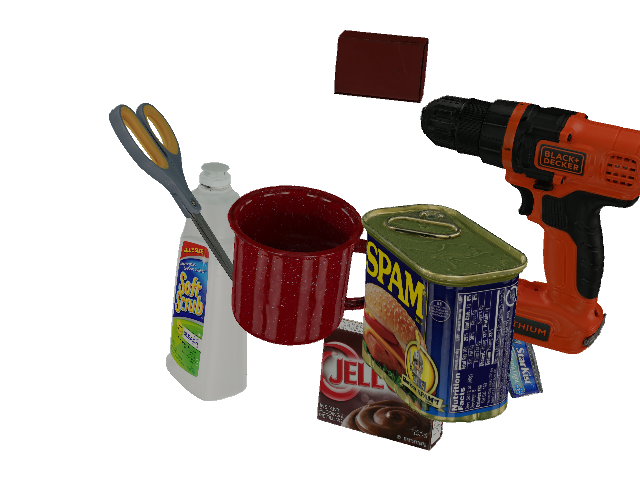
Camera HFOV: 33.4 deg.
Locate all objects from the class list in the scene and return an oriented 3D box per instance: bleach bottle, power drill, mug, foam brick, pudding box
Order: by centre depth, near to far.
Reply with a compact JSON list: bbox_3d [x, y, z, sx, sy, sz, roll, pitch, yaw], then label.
[{"bbox_3d":[-0.008,0.020,0.749,0.117,0.081,0.093,6,32,-1],"label":"mug"},{"bbox_3d":[0.159,-0.014,0.822,0.185,0.188,0.057,16,34,26],"label":"power drill"},{"bbox_3d":[0.054,-0.154,0.941,0.078,0.051,0.053,7,18,8],"label":"foam brick"},{"bbox_3d":[0.056,0.125,0.941,0.114,0.090,0.039,11,17,22],"label":"pudding box"},{"bbox_3d":[-0.117,0.038,1.120,0.067,0.251,0.103,-12,29,-32],"label":"bleach bottle"}]

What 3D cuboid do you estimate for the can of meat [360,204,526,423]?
[{"bbox_3d":[0.060,0.037,0.561,0.057,0.084,0.102,-7,22,-21],"label":"can of meat"}]

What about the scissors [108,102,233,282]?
[{"bbox_3d":[-0.121,-0.046,0.969,0.016,0.201,0.096,-29,24,19],"label":"scissors"}]

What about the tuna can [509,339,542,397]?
[{"bbox_3d":[0.208,0.122,1.127,0.034,0.086,0.086,-14,-3,11],"label":"tuna can"}]
